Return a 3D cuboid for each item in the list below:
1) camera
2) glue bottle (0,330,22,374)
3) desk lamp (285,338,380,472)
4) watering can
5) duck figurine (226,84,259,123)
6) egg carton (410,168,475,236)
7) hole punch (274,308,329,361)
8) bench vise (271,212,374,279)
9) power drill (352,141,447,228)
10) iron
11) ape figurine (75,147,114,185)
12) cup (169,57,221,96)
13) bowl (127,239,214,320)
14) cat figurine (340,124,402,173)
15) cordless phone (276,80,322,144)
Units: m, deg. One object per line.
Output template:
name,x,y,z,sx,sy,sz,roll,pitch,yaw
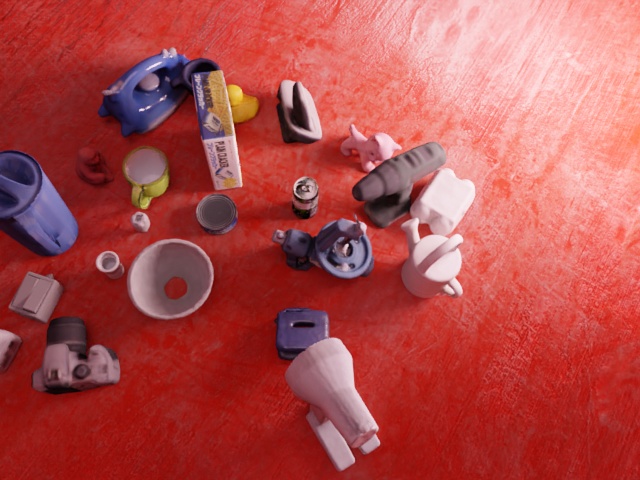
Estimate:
camera,-0.460,0.211,1.072,0.143,0.101,0.137,-7,69,-6
glue bottle,-0.603,0.191,1.032,0.037,0.173,0.078,20,69,5
desk lamp,0.032,0.292,1.012,0.118,0.213,0.203,-30,73,-14
watering can,0.221,0.037,1.136,0.172,0.194,0.101,33,70,9
duck figurine,-0.192,-0.319,1.306,0.104,0.086,0.077,-4,69,-5
egg carton,0.270,-0.083,1.253,0.107,0.069,0.150,32,70,9
hole punch,-0.036,0.180,1.118,0.108,0.091,0.101,1,68,-3
bench vise,0.011,0.015,1.116,0.207,0.220,0.121,-5,69,-6
power drill,0.152,-0.107,1.180,0.230,0.208,0.075,-34,74,-15
iron,-0.378,-0.356,1.278,0.118,0.141,0.259,39,71,11
ape figurine,-0.488,-0.165,1.222,0.076,0.092,0.078,3,68,-2
cup,-0.278,-0.348,1.307,0.118,0.095,0.091,-18,71,-10
bowl,-0.293,0.086,1.146,0.167,0.075,0.167,1,68,-3
cat figurine,0.112,-0.211,1.267,0.127,0.118,0.067,37,71,11
cordless phone,-0.046,-0.309,1.258,0.094,0.185,0.147,-14,70,-9
